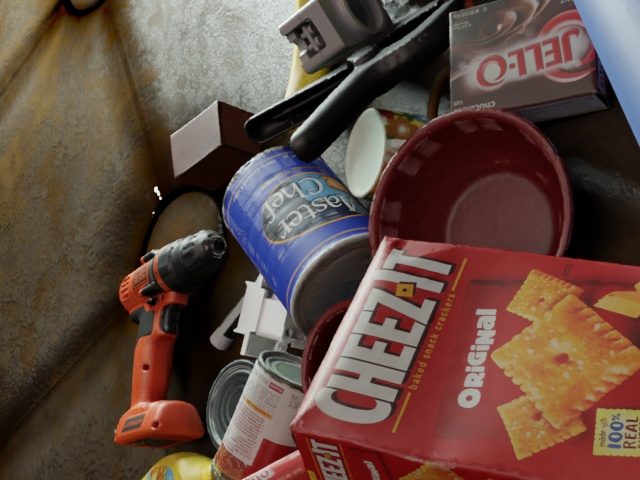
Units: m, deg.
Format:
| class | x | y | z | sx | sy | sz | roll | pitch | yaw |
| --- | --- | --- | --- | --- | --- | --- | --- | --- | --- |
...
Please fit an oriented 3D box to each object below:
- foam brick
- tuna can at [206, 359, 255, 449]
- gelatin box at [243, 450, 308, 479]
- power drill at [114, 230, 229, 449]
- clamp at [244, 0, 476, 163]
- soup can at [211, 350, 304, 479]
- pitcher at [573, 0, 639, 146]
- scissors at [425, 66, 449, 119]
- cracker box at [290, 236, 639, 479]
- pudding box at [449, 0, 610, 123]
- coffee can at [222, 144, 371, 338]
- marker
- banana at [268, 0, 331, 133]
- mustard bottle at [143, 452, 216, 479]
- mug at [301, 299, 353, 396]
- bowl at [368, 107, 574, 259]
| class | x | y | z | sx | sy | sz | roll | pitch | yaw |
| --- | --- | --- | --- | --- | --- | --- | --- | --- | --- |
| foam brick | -0.102 | -0.091 | 1.043 | 0.078 | 0.051 | 0.053 | -29 | 58 | 39 |
| tuna can | -0.061 | 0.147 | 0.928 | 0.086 | 0.033 | 0.086 | -19 | 63 | 43 |
| gelatin box | -0.023 | 0.197 | 0.808 | 0.030 | 0.073 | 0.089 | 53 | 161 | 36 |
| power drill | -0.139 | 0.095 | 1.001 | 0.185 | 0.057 | 0.187 | -30 | 53 | 54 |
| clamp | 0.039 | -0.128 | 0.833 | 0.210 | 0.036 | 0.165 | -34 | 19 | -1 |
| soup can | -0.037 | 0.147 | 0.848 | 0.069 | 0.068 | 0.102 | 37 | 108 | 48 |
| pitcher | 0.233 | -0.119 | 0.621 | 0.149 | 0.144 | 0.243 | -37 | 49 | 27 |
| scissors | 0.116 | -0.047 | 0.814 | 0.096 | 0.016 | 0.202 | -21 | 62 | 42 |
| cracker box | 0.113 | 0.083 | 0.621 | 0.214 | 0.072 | 0.164 | 7 | 47 | 25 |
| pudding box | 0.151 | -0.131 | 0.772 | 0.114 | 0.039 | 0.090 | -10 | 69 | 33 |
| coffee can | -0.006 | 0.001 | 0.865 | 0.103 | 0.102 | 0.140 | -57 | 43 | 18 |
| marker | -0.060 | 0.053 | 0.971 | 0.121 | 0.020 | 0.020 | -51 | 45 | 23 |
| banana | -0.010 | -0.176 | 0.963 | 0.037 | 0.069 | 0.198 | 4 | 75 | 13 |
| mustard bottle | -0.127 | 0.243 | 0.948 | 0.192 | 0.058 | 0.096 | -39 | 59 | 33 |
| mug | 0.040 | 0.106 | 0.794 | 0.117 | 0.081 | 0.093 | -58 | 43 | 16 |
| bowl | 0.115 | -0.010 | 0.760 | 0.162 | 0.055 | 0.162 | -8 | 76 | 36 |
